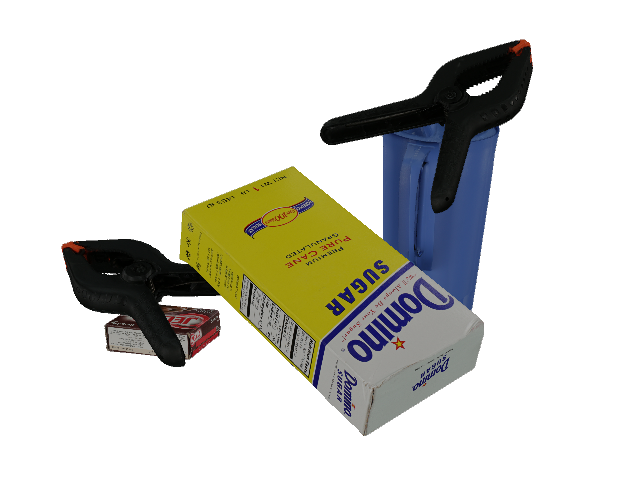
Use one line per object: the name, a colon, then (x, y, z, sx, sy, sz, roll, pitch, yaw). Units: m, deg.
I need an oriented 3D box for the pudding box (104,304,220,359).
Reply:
pudding box: (-0.189, 0.108, 1.287, 0.114, 0.039, 0.090, 2, 14, 18)

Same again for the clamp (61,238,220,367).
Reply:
clamp: (-0.131, 0.033, 0.855, 0.172, 0.039, 0.120, 28, 38, 31)

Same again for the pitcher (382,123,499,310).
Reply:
pitcher: (0.129, -0.023, 1.247, 0.149, 0.243, 0.145, -8, 24, -21)

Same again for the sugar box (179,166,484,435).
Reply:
sugar box: (0.003, 0.028, 0.636, 0.093, 0.048, 0.176, -26, 49, -34)

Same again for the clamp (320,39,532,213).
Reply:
clamp: (0.125, -0.113, 0.981, 0.209, 0.036, 0.165, -33, 48, -13)
